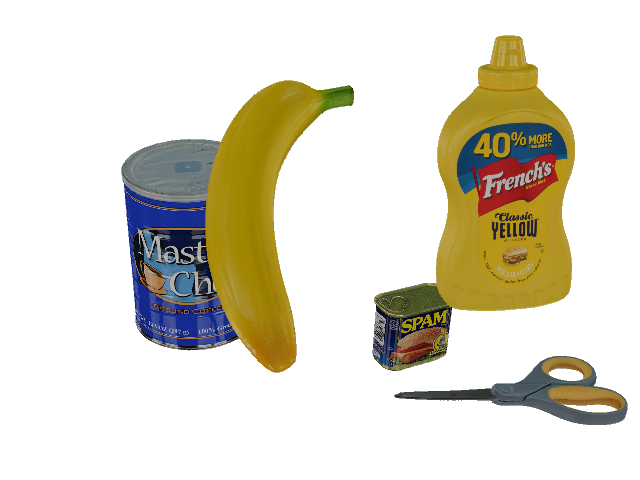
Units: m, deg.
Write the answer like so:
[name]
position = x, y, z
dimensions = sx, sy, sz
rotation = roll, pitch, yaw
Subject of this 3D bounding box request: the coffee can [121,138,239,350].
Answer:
[coffee can]
position = -0.104, 0.002, 0.862
dimensions = 0.103, 0.140, 0.103
rotation = 0, 29, 0

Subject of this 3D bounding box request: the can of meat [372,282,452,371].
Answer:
[can of meat]
position = 0.115, 0.109, 1.341
dimensions = 0.101, 0.084, 0.058
rotation = -11, 30, -27

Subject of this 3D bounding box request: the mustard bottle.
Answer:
[mustard bottle]
position = 0.131, -0.048, 0.757
dimensions = 0.096, 0.192, 0.058
rotation = -4, 18, -6

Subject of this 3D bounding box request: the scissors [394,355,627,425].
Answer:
[scissors]
position = 0.165, 0.124, 0.931
dimensions = 0.201, 0.016, 0.096
rotation = 8, 27, 1

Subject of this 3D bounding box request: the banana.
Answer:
[banana]
position = -0.030, -0.023, 0.591
dimensions = 0.069, 0.197, 0.037
rotation = 10, -32, 4
